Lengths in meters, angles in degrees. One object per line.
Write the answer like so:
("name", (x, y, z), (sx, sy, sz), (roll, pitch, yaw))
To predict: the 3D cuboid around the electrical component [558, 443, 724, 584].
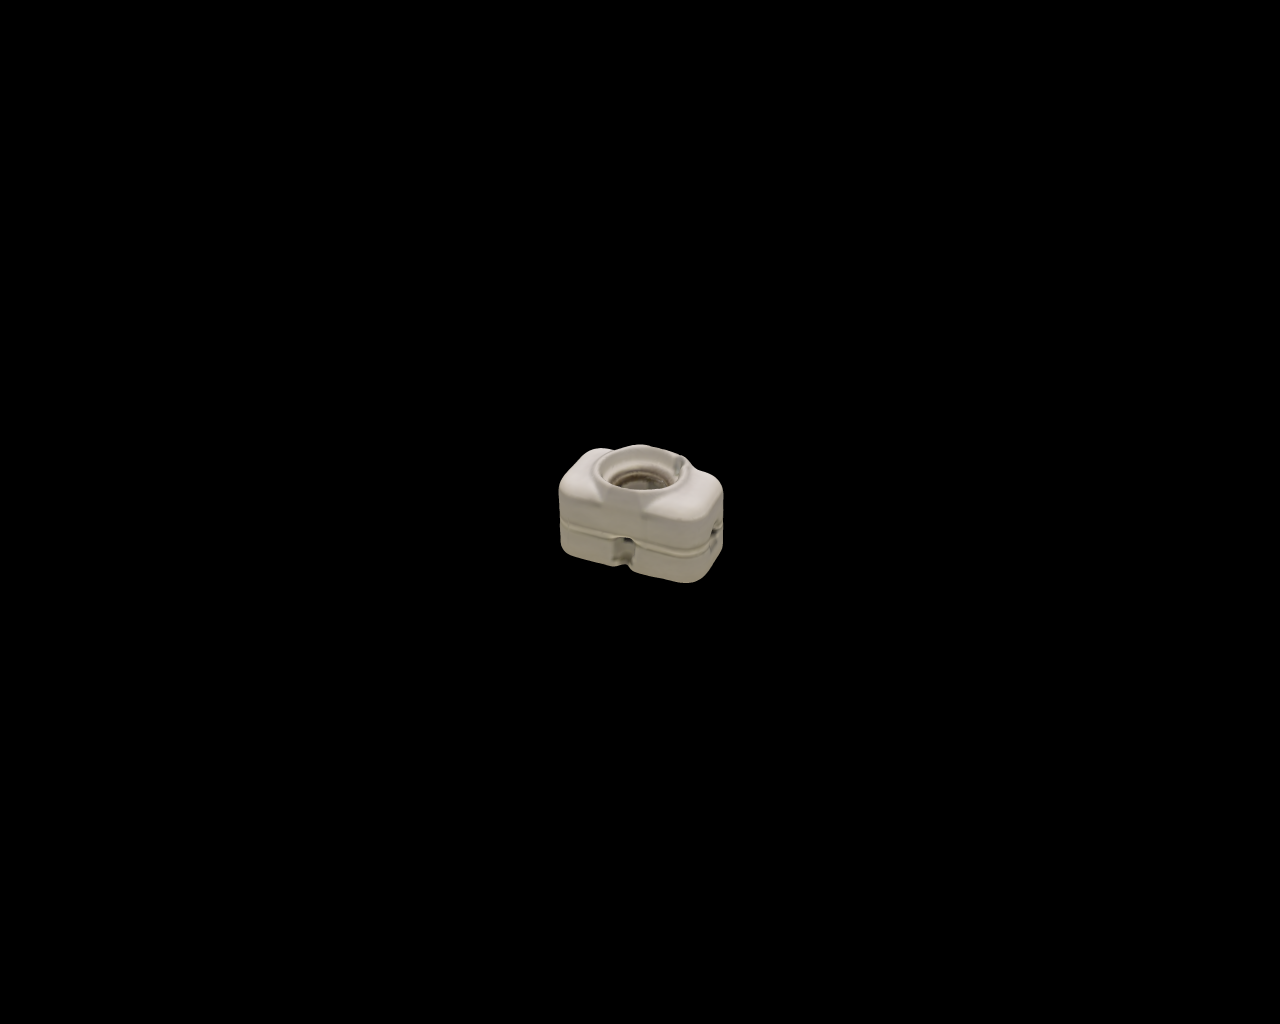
("electrical component", (0.001, -0.003, 0.650), (0.095, 0.059, 0.054), (14, 36, 20))
